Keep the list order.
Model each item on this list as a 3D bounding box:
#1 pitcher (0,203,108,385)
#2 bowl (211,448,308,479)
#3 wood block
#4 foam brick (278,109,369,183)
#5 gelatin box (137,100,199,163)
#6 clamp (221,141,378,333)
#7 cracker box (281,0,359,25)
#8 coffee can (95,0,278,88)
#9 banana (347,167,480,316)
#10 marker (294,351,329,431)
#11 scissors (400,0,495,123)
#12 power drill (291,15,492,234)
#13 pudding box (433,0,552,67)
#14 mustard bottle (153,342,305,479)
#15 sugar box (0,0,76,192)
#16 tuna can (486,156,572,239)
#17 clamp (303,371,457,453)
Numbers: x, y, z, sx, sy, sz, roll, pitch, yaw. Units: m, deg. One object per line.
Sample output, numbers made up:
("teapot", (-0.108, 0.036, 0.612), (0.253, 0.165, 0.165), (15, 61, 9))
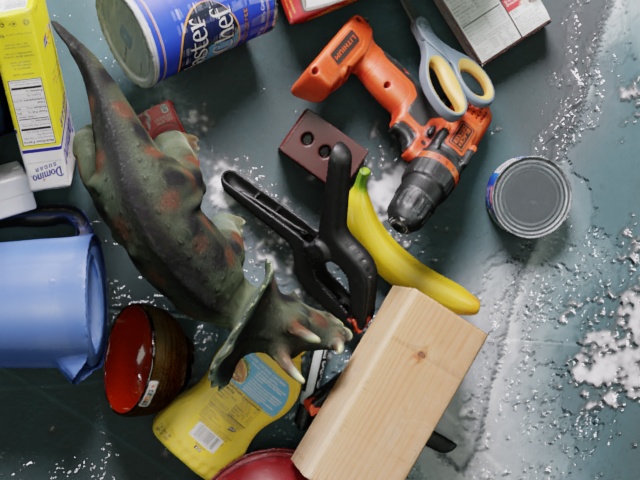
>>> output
("pitcher", (-0.330, 0.054, 1.038), (0.242, 0.149, 0.145), (-1, 111, -2))
("bowl", (-0.049, 0.297, 1.092), (0.162, 0.055, 0.162), (-7, 111, -18))
("wood block", (0.067, 0.157, 1.054), (0.090, 0.090, 0.206), (32, 84, -9))
("foam brick", (0.003, -0.090, 1.085), (0.078, 0.051, 0.053), (34, 92, -8))
("gelatin box", (-0.176, -0.091, 1.078), (0.089, 0.030, 0.073), (-24, 98, -2))
("clamp", (-0.007, 0.001, 1.079), (0.036, 0.165, 0.210), (-45, 123, -42))
("cracker box", (0.044, -0.323, 1.026), (0.214, 0.072, 0.164), (-19, 98, 16))
("coffee can", (-0.126, -0.218, 1.012), (0.140, 0.103, 0.103), (-30, 98, -24))
("banana", (0.082, 0.016, 1.100), (0.197, 0.070, 0.037), (48, 48, -14))
("marker", (-0.006, 0.142, 1.123), (0.020, 0.020, 0.121), (13, 95, -7))
("scissors", (0.119, -0.206, 1.080), (0.096, 0.016, 0.202), (1, 63, -33))
("power drill", (0.066, -0.117, 1.053), (0.187, 0.057, 0.184), (40, 56, -7))
("pudding box", (0.170, -0.247, 1.091), (0.090, 0.039, 0.113), (-33, 96, 3))
("mustard bottle", (-0.076, 0.152, 1.098), (0.096, 0.058, 0.191), (43, 91, -8))
("sugar box", (-0.266, -0.144, 1.002), (0.048, 0.093, 0.176), (-9, 122, -2))
("tuna can", (0.218, -0.046, 1.119), (0.086, 0.034, 0.086), (-1, 96, -6))
("clamp", (0.071, 0.179, 1.121), (0.171, 0.039, 0.120), (-11, 92, -11))
